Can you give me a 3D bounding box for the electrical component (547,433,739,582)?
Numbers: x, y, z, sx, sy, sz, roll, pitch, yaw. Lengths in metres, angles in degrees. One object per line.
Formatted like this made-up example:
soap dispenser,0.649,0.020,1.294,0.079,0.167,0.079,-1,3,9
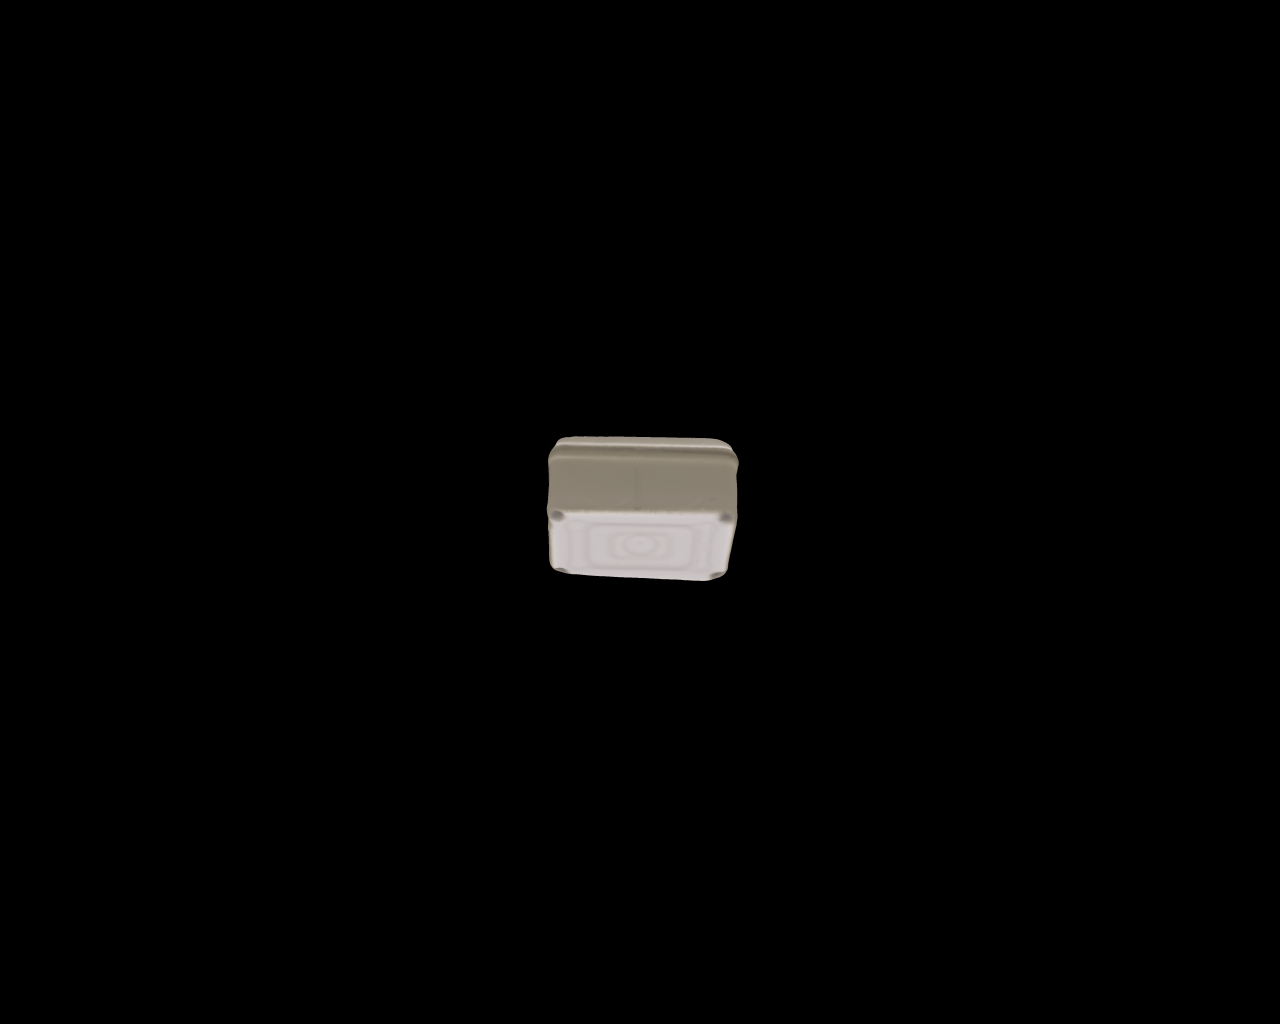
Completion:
electrical component,0.001,-0.003,0.650,0.113,0.057,0.078,2,-35,-2
